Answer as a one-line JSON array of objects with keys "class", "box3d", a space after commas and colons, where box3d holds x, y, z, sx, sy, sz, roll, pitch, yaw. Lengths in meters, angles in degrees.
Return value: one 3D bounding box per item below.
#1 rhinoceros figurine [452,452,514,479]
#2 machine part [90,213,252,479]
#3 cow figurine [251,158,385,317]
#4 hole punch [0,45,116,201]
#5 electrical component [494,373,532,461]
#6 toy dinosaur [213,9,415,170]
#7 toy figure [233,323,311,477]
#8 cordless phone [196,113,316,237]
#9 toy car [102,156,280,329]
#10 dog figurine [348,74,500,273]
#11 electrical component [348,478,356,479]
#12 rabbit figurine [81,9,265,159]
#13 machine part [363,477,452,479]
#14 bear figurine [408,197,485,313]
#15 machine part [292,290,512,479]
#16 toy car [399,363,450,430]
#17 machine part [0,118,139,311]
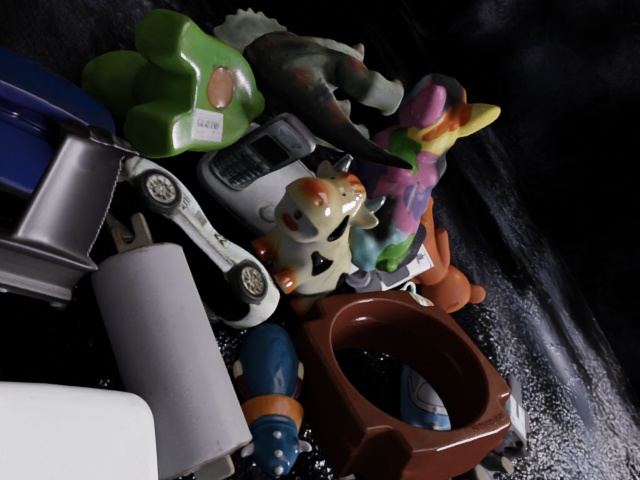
[{"class": "rhinoceros figurine", "box3d": [0.205, 0.355, 0.643, 0.073, 0.190, 0.112, 4, -35, -37]}, {"class": "machine part", "box3d": [-0.119, 0.092, 0.422, 0.079, 0.243, 0.079, -22, -13, -5]}, {"class": "cow figurine", "box3d": [-0.001, -0.002, 0.554, 0.127, 0.085, 0.194, -36, -22, -11]}, {"class": "hole punch", "box3d": [-0.231, -0.106, 0.429, 0.092, 0.116, 0.142, -37, -42, 29]}, {"class": "electrical component", "box3d": [0.265, 0.248, 0.777, 0.048, 0.074, 0.119, -32, 20, 29]}, {"class": "toy dinosaur", "box3d": [-0.030, -0.180, 0.609, 0.192, 0.131, 0.405, 10, 20, -15]}, {"class": "toy figure", "box3d": [-0.043, 0.145, 0.489, 0.064, 0.057, 0.155, -18, 40, 6]}, {"class": "cordless phone", "box3d": [-0.038, -0.072, 0.586, 0.146, 0.089, 0.184, 43, -27, -22]}, {"class": "toy car", "box3d": [-0.122, 0.007, 0.500, 0.073, 0.201, 0.056, -30, 22, 32]}, {"class": "dog figurine", "box3d": [0.104, -0.078, 0.609, 0.108, 0.191, 0.219, 14, -29, -17]}, {"class": "electrical component", "box3d": [0.006, 0.284, 0.453, 0.058, 0.115, 0.134, -34, -15, 28]}, {"class": "rabbit figurine", "box3d": [-0.149, -0.155, 0.524, 0.170, 0.121, 0.159, 16, 22, 29]}, {"class": "machine part", "box3d": [0.105, 0.295, 0.579, 0.056, 0.179, 0.179, -28, -11, 22]}, {"class": "bear figurine", "box3d": [0.183, 0.033, 0.900, 0.120, 0.132, 0.195, -32, -57, 25]}, {"class": "machine part", "box3d": [0.078, 0.150, 0.567, 0.201, 0.087, 0.201, -1, 38, -33]}, {"class": "toy car", "box3d": [0.154, 0.183, 0.699, 0.109, 0.102, 0.162, 8, 36, 16]}, {"class": "machine part", "box3d": [-0.188, -0.020, 0.388, 0.084, 0.139, 0.039, 29, -2, -35]}]
